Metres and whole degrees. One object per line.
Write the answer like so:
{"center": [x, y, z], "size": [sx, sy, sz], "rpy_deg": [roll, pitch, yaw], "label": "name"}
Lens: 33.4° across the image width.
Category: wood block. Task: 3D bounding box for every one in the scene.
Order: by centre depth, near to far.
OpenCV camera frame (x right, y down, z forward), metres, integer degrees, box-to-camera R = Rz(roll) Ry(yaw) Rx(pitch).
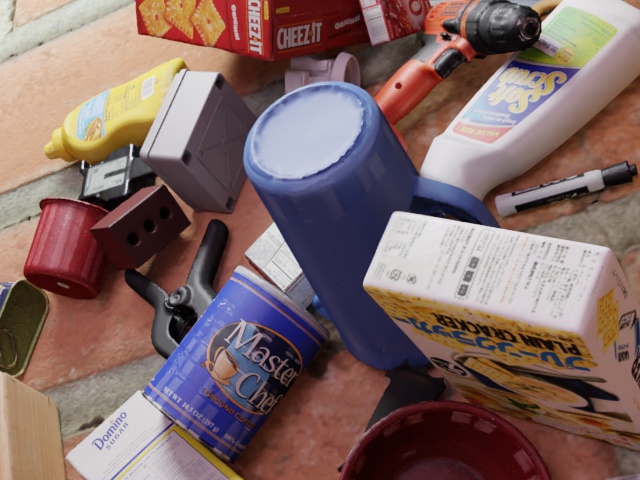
{"center": [-0.294, 0.240, 0.987], "size": [0.090, 0.090, 0.206], "rpy_deg": [-28, 51, 12], "label": "wood block"}

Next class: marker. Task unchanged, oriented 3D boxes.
{"center": [0.211, -0.044, 0.914], "size": [0.121, 0.020, 0.020], "rpy_deg": [-15, 55, 22], "label": "marker"}

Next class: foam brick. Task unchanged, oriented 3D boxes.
{"center": [-0.183, -0.013, 1.081], "size": [0.078, 0.053, 0.051], "rpy_deg": [-43, 21, -27], "label": "foam brick"}

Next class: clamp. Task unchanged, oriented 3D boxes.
{"center": [-0.141, 0.064, 1.043], "size": [0.120, 0.039, 0.171], "rpy_deg": [-26, 44, 22], "label": "clamp"}

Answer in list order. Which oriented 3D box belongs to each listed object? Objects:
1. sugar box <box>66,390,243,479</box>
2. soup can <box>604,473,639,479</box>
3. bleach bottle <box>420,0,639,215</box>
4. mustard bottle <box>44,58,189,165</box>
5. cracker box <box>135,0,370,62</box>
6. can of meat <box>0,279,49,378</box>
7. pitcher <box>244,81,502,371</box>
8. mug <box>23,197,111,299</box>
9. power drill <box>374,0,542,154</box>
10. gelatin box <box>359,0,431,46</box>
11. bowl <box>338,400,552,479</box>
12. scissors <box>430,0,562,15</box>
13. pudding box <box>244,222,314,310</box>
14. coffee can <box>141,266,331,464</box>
{"center": [-0.137, 0.211, 0.928], "size": [0.093, 0.048, 0.176], "rpy_deg": [-42, 41, -18], "label": "sugar box"}
{"center": [0.248, 0.182, 0.718], "size": [0.102, 0.068, 0.068], "rpy_deg": [-19, 53, 20], "label": "soup can"}
{"center": [0.181, -0.107, 0.945], "size": [0.251, 0.068, 0.103], "rpy_deg": [-46, 47, 0], "label": "bleach bottle"}
{"center": [-0.230, -0.133, 1.204], "size": [0.192, 0.058, 0.096], "rpy_deg": [-20, 47, 18], "label": "mustard bottle"}
{"center": [-0.065, -0.241, 1.109], "size": [0.214, 0.072, 0.163], "rpy_deg": [20, 30, 41], "label": "cracker box"}
{"center": [-0.348, 0.093, 1.134], "size": [0.084, 0.057, 0.102], "rpy_deg": [-2, 60, 32], "label": "can of meat"}
{"center": [0.045, -0.010, 0.845], "size": [0.149, 0.242, 0.145], "rpy_deg": [-39, 48, -6], "label": "pitcher"}
{"center": [-0.265, 0.013, 1.123], "size": [0.117, 0.093, 0.081], "rpy_deg": [-22, 51, 57], "label": "mug"}
{"center": [0.105, -0.146, 0.980], "size": [0.187, 0.057, 0.185], "rpy_deg": [-47, 20, -3], "label": "power drill"}
{"center": [0.073, -0.245, 1.060], "size": [0.073, 0.089, 0.030], "rpy_deg": [-26, 14, -40], "label": "gelatin box"}
{"center": [0.090, 0.202, 0.783], "size": [0.162, 0.055, 0.162], "rpy_deg": [0, 73, 0], "label": "bowl"}
{"center": [0.178, -0.224, 1.050], "size": [0.202, 0.016, 0.096], "rpy_deg": [-11, 56, 25], "label": "scissors"}
{"center": [-0.007, 0.001, 0.993], "size": [0.113, 0.039, 0.090], "rpy_deg": [-48, 38, -1], "label": "pudding box"}
{"center": [-0.073, 0.108, 0.931], "size": [0.103, 0.102, 0.140], "rpy_deg": [31, 80, 40], "label": "coffee can"}
